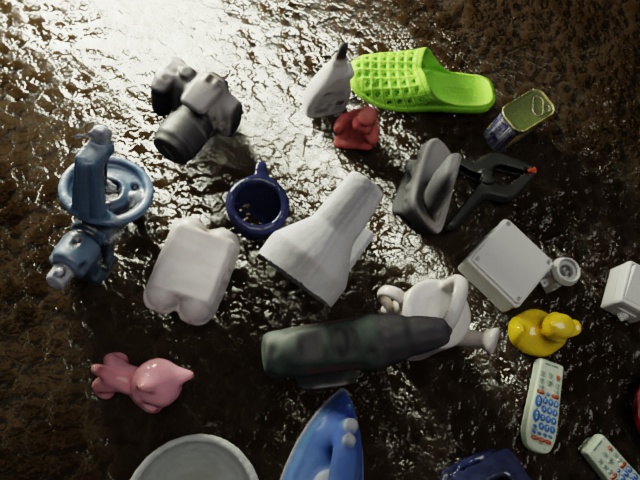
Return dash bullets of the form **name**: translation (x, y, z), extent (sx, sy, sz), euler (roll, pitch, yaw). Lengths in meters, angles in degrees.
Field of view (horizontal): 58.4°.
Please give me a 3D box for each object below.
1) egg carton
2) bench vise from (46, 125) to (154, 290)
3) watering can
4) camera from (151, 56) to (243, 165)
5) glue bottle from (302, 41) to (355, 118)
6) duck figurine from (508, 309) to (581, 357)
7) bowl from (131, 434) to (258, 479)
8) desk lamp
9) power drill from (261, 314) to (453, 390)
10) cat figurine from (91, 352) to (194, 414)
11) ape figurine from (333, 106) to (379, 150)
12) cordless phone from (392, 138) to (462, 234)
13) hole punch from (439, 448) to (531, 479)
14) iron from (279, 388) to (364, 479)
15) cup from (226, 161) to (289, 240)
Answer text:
- **egg carton**: translation (-0.181, 0.044, 0.822), extent (0.107, 0.069, 0.150), euler (19, 68, -5)
- **bench vise**: translation (-0.286, -0.039, 0.747), extent (0.121, 0.219, 0.207), euler (6, 69, -10)
- **watering can**: translation (0.168, 0.108, 0.809), extent (0.173, 0.194, 0.101), euler (7, 69, -10)
- **camera**: translation (-0.209, -0.198, 0.886), extent (0.143, 0.100, 0.137), euler (31, 67, 0)
- **glue bottle**: translation (0.021, -0.259, 0.920), extent (0.078, 0.173, 0.037), euler (-13, 74, -16)
- **duck figurine**: translation (0.356, 0.140, 0.897), extent (0.105, 0.086, 0.077), euler (2, 70, -12)
- **bowl**: translation (-0.159, 0.333, 0.720), extent (0.167, 0.074, 0.167), euler (4, 70, -11)
- **desk lamp**: translation (0.007, 0.003, 0.801), extent (0.118, 0.213, 0.203), euler (36, 67, 2)
- **power drill**: translation (0.033, 0.146, 0.757), extent (0.230, 0.208, 0.075), euler (-5, 71, -14)
- **cat figurine**: translation (-0.231, 0.181, 0.735), extent (0.128, 0.117, 0.067), euler (17, 68, -6)
- **ape figurine**: translation (0.067, -0.191, 0.950), extent (0.078, 0.092, 0.076), euler (43, 68, 5)
- **cordless phone**: translation (0.191, -0.104, 0.895), extent (0.094, 0.185, 0.147), euler (18, 68, -5)
- **hole punch**: translation (0.238, 0.348, 0.794), extent (0.109, 0.091, 0.101), euler (-17, 75, -18)
- **iron**: translation (0.014, 0.311, 0.730), extent (0.119, 0.141, 0.258), euler (17, 68, -6)
- **cup**: translation (-0.096, -0.050, 0.861), extent (0.092, 0.095, 0.118), euler (5, 69, -10)
